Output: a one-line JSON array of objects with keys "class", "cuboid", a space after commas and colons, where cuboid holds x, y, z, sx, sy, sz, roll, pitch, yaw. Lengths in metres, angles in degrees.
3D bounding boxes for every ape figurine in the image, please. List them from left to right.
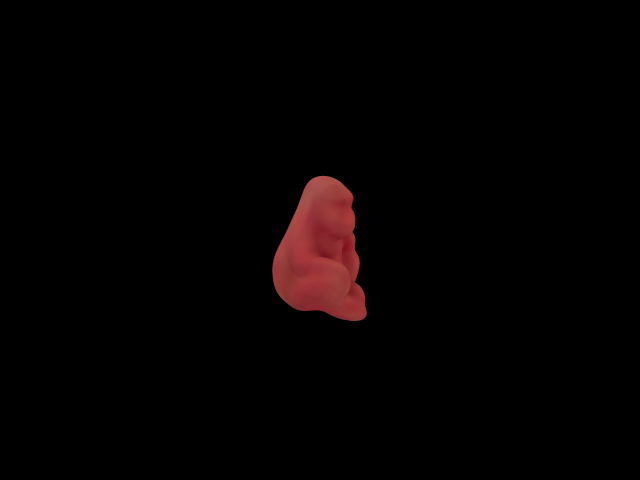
[{"class": "ape figurine", "cuboid": [0.004, 0.001, 0.400, 0.076, 0.092, 0.078, 11, 23, 27]}]
